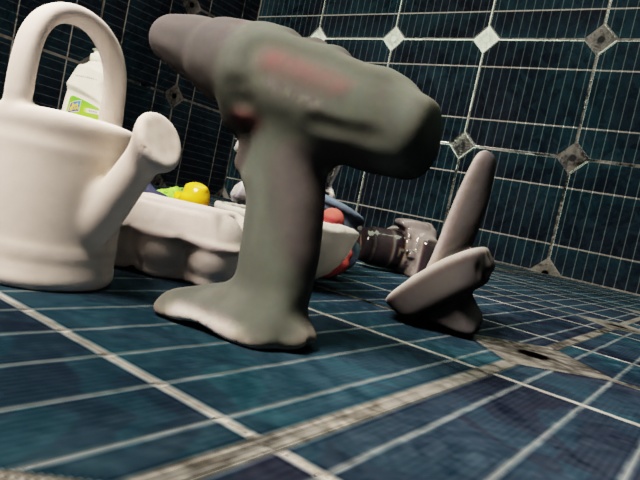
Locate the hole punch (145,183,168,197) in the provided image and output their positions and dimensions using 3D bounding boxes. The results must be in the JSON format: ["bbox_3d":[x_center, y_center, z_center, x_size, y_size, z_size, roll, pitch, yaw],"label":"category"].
[{"bbox_3d":[-0.242,-0.053,0.794,0.101,0.091,0.108,11,4,-21],"label":"hole punch"}]

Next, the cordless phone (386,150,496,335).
[{"bbox_3d":[0.136,-0.006,0.579,0.094,0.185,0.148,13,4,16],"label":"cordless phone"}]

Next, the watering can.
[{"bbox_3d":[-0.176,-0.067,0.409,0.172,0.194,0.101,12,4,4],"label":"watering can"}]

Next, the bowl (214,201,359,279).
[{"bbox_3d":[-0.043,0.007,0.649,0.167,0.075,0.167,12,4,-1],"label":"bowl"}]

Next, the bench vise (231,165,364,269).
[{"bbox_3d":[-0.011,-0.070,0.800,0.121,0.220,0.208,15,5,39],"label":"bench vise"}]

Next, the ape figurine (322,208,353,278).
[{"bbox_3d":[0.007,0.003,0.752,0.077,0.092,0.076,13,4,11],"label":"ape figurine"}]

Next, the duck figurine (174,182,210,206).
[{"bbox_3d":[-0.193,-0.046,0.886,0.104,0.086,0.078,15,4,34],"label":"duck figurine"}]

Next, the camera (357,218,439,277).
[{"bbox_3d":[0.134,0.007,1.037,0.137,0.101,0.143,11,4,-14],"label":"camera"}]

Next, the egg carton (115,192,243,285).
[{"bbox_3d":[-0.135,-0.002,0.537,0.150,0.069,0.107,12,4,5],"label":"egg carton"}]

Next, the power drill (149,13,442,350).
[{"bbox_3d":[-0.042,-0.044,0.385,0.228,0.208,0.076,14,4,24],"label":"power drill"}]

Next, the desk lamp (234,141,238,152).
[{"bbox_3d":[-0.105,-0.109,1.138,0.203,0.213,0.117,11,4,-15],"label":"desk lamp"}]
